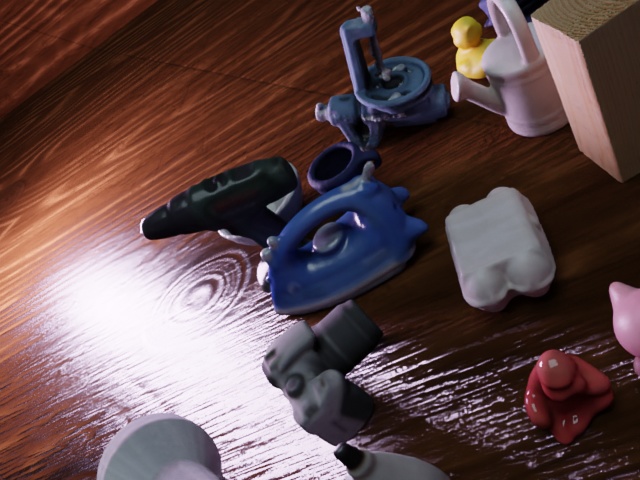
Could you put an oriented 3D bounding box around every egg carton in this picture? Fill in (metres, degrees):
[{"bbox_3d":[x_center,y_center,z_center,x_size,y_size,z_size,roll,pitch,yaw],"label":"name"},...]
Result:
[{"bbox_3d":[0.205,0.009,0.661,0.107,0.070,0.150,-26,41,20],"label":"egg carton"}]

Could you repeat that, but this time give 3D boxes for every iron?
[{"bbox_3d":[0.007,0.003,0.778,0.258,0.142,0.118,-33,39,12],"label":"iron"}]

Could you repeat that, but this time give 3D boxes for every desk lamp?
[{"bbox_3d":[-0.090,0.268,0.556,0.202,0.214,0.118,7,60,44],"label":"desk lamp"}]

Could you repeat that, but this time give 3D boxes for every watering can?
[{"bbox_3d":[0.256,-0.230,0.740,0.173,0.195,0.100,-43,38,0],"label":"watering can"}]

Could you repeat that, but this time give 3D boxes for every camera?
[{"bbox_3d":[0.011,0.141,0.679,0.137,0.101,0.142,-43,38,0],"label":"camera"}]

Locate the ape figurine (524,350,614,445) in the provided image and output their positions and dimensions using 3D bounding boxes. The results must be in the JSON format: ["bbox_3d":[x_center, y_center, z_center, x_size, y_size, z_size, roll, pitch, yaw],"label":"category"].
[{"bbox_3d":[0.218,0.131,0.516,0.077,0.092,0.076,-17,45,29],"label":"ape figurine"}]

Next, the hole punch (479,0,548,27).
[{"bbox_3d":[0.315,-0.402,0.933,0.108,0.091,0.101,-34,39,11],"label":"hole punch"}]

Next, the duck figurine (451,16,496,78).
[{"bbox_3d":[0.245,-0.315,0.916,0.077,0.086,0.104,-37,39,7],"label":"duck figurine"}]

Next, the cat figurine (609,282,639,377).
[{"bbox_3d":[0.286,0.094,0.472,0.067,0.118,0.128,-20,43,26],"label":"cat figurine"}]

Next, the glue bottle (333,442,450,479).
[{"bbox_3d":[0.059,0.216,0.508,0.078,0.174,0.037,-33,39,12],"label":"glue bottle"}]

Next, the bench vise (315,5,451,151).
[{"bbox_3d":[0.071,-0.239,0.886,0.207,0.220,0.121,-28,41,18],"label":"bench vise"}]

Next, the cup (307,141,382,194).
[{"bbox_3d":[0.053,-0.091,0.864,0.117,0.095,0.091,-14,46,31],"label":"cup"}]

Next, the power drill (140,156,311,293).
[{"bbox_3d":[-0.112,-0.016,0.844,0.229,0.209,0.075,-32,39,13],"label":"power drill"}]

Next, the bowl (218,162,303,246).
[{"bbox_3d":[-0.089,-0.050,0.964,0.167,0.075,0.167,-23,42,23],"label":"bowl"}]
